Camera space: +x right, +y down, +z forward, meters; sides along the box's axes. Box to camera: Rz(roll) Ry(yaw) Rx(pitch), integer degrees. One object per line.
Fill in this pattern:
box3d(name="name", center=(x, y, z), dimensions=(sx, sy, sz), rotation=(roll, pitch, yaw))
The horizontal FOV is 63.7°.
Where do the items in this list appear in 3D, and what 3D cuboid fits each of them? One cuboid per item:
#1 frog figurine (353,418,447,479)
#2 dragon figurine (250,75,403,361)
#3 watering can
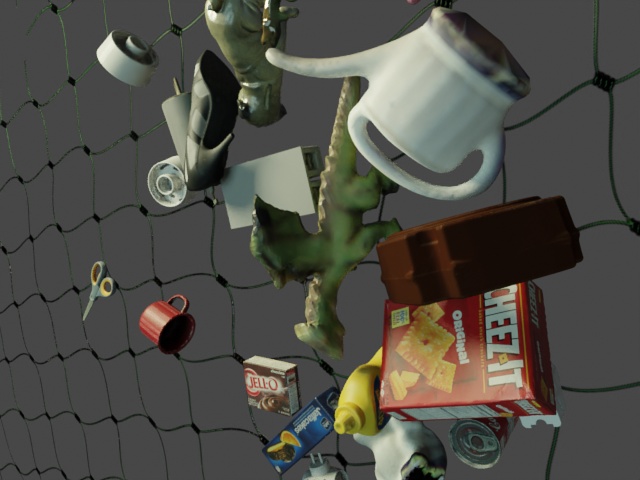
box3d(name="frog figurine", center=(0.121, 0.327, 0.817), dimensions=(0.162, 0.123, 0.135), rotation=(-127, 36, -58))
box3d(name="dragon figurine", center=(0.002, -0.036, 0.725), dimensions=(0.122, 0.245, 0.407), rotation=(-2, 101, 40))
box3d(name="watering can", center=(0.110, -0.199, 0.663), dimensions=(0.347, 0.106, 0.220), rotation=(39, 120, -4))
